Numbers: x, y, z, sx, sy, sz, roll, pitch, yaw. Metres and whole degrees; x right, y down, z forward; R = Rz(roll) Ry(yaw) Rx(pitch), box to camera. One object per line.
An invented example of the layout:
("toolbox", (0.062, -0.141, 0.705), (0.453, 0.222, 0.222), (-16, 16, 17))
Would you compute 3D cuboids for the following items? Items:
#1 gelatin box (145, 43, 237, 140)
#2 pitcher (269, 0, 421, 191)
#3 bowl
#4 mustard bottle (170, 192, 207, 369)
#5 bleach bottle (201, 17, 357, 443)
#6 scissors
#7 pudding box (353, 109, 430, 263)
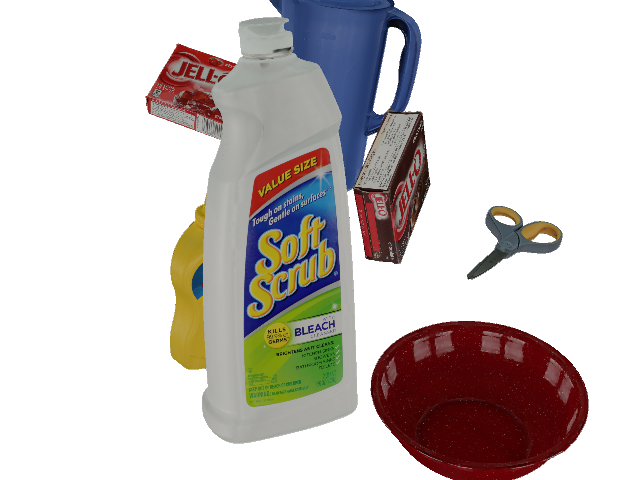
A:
("gelatin box", (-0.109, -0.140, 1.006), (0.089, 0.073, 0.030), (21, -33, 5))
("pitcher", (0.018, -0.181, 1.288), (0.144, 0.243, 0.149), (-7, 29, -26))
("bowl", (0.118, 0.131, 0.811), (0.162, 0.055, 0.162), (0, 35, 0))
("mustard bottle", (-0.111, 0.037, 1.115), (0.096, 0.192, 0.058), (-18, 34, -35))
("bleach bottle", (-0.032, -0.007, 0.652), (0.102, 0.251, 0.068), (-11, 20, -19))
("scissors", (0.188, -0.001, 1.153), (0.201, 0.016, 0.096), (-13, 39, -44))
("pudding box", (0.066, -0.050, 0.967), (0.039, 0.113, 0.090), (6, -43, 17))
